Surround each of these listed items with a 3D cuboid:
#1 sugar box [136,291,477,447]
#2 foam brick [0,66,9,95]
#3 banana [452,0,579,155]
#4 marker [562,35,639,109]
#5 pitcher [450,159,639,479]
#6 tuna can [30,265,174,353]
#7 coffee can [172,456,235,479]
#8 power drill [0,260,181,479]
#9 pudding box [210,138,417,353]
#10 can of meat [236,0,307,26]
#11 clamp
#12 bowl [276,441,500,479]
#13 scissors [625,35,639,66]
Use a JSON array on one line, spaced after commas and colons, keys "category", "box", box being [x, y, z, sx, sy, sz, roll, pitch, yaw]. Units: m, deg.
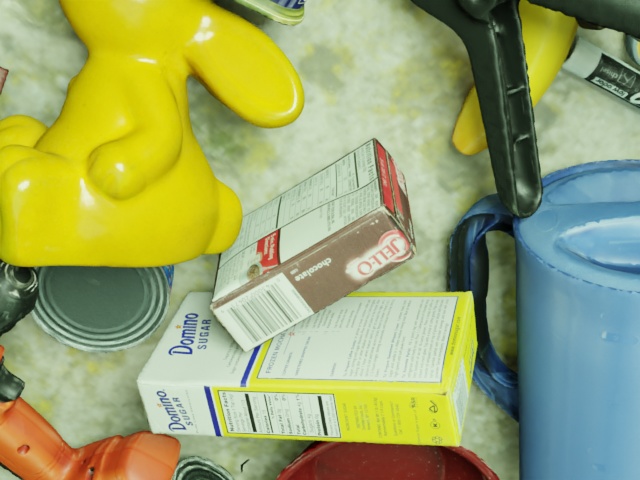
[{"category": "sugar box", "box": [-0.004, 0.070, 0.605, 0.176, 0.093, 0.048, -2, 120, 18]}, {"category": "foam brick", "box": [-0.202, -0.062, 0.549, 0.051, 0.053, 0.078, 20, 87, -30]}, {"category": "banana", "box": [0.104, -0.134, 0.546, 0.070, 0.037, 0.198, 8, 120, 20]}, {"category": "marker", "box": [0.185, -0.077, 0.586, 0.121, 0.020, 0.020, 25, 116, -14]}, {"category": "pitcher", "box": [0.166, 0.082, 0.625, 0.145, 0.149, 0.243, -11, 124, -11]}, {"category": "tuna can", "box": [-0.130, 0.023, 0.632, 0.086, 0.033, 0.086, 0, 120, 0]}, {"category": "coffee can", "box": [-0.116, 0.221, 0.705, 0.140, 0.103, 0.102, -34, 115, 17]}, {"category": "power drill", "box": [-0.175, 0.095, 0.637, 0.185, 0.057, 0.187, -27, 117, 39]}, {"category": "pudding box", "box": [-0.004, 0.001, 0.588, 0.114, 0.090, 0.039, -29, 114, 15]}, {"category": "can of meat", "box": [-0.032, -0.162, 0.490, 0.102, 0.057, 0.084, 23, 124, -19]}, {"category": "clamp", "box": [0.084, -0.115, 0.513, 0.210, 0.036, 0.165, 49, 141, 8]}, {"category": "bowl", "box": [0.041, 0.171, 0.705, 0.162, 0.055, 0.162, 0, 120, 0]}, {"category": "scissors", "box": [0.254, -0.145, 0.549, 0.202, 0.016, 0.096, -36, 115, 19]}]
